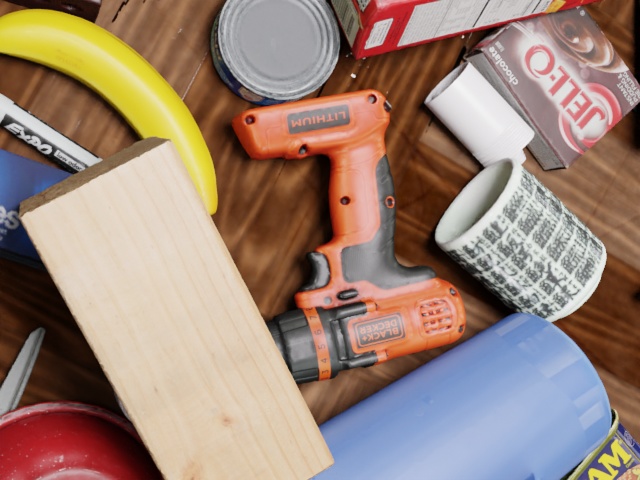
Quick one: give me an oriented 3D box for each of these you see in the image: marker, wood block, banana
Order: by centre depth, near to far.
[{"bbox_3d":[-0.083,0.052,0.614,0.090,0.091,0.206,-29,103,-11],"label":"wood block"},{"bbox_3d":[-0.186,-0.071,0.690,0.121,0.020,0.020,34,78,-12],"label":"marker"},{"bbox_3d":[-0.137,-0.094,0.700,0.197,0.037,0.069,34,95,-12],"label":"banana"}]

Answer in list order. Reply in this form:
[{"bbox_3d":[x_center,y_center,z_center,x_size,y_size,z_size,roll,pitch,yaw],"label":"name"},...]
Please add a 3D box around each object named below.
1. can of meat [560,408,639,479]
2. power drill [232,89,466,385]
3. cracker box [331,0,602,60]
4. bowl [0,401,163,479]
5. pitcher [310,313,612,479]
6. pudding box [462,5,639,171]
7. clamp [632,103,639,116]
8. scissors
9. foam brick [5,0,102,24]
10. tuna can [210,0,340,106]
[{"bbox_3d":[0.199,0.186,0.775,0.102,0.057,0.084,-45,103,-14],"label":"can of meat"},{"bbox_3d":[-0.005,0.001,0.723,0.184,0.057,0.187,-12,92,-12],"label":"power drill"},{"bbox_3d":[0.097,-0.232,0.739,0.213,0.072,0.164,-16,74,-16],"label":"cracker box"},{"bbox_3d":[-0.158,0.182,0.655,0.161,0.055,0.162,1,87,-24],"label":"bowl"},{"bbox_3d":[0.077,0.157,0.697,0.242,0.145,0.149,-30,92,-20],"label":"pitcher"},{"bbox_3d":[0.175,-0.121,0.793,0.090,0.039,0.113,-42,99,-15],"label":"pudding box"},{"bbox_3d":[0.333,-0.024,0.837,0.209,0.036,0.164,8,81,-16],"label":"clamp"},{"bbox_3d":[-0.237,0.146,0.664,0.096,0.016,0.202,11,83,-16],"label":"scissors"},{"bbox_3d":[-0.175,-0.178,0.683,0.078,0.053,0.051,14,83,-16],"label":"foam brick"},{"bbox_3d":[-0.032,-0.136,0.734,0.086,0.034,0.086,1,87,-17],"label":"tuna can"}]
